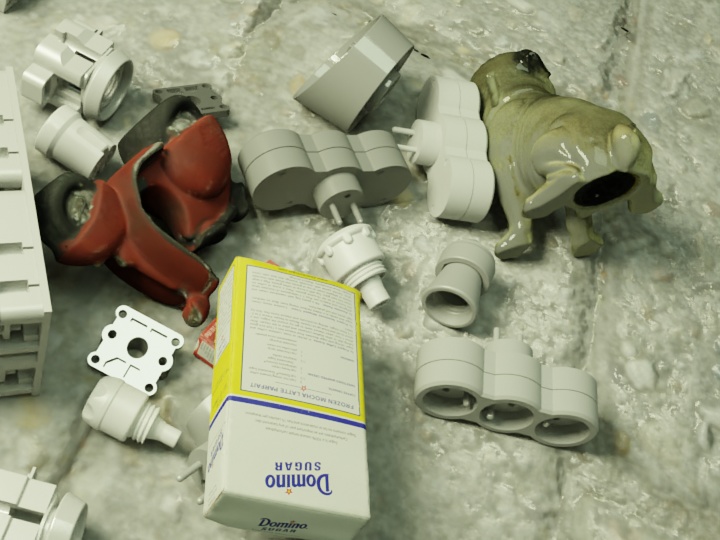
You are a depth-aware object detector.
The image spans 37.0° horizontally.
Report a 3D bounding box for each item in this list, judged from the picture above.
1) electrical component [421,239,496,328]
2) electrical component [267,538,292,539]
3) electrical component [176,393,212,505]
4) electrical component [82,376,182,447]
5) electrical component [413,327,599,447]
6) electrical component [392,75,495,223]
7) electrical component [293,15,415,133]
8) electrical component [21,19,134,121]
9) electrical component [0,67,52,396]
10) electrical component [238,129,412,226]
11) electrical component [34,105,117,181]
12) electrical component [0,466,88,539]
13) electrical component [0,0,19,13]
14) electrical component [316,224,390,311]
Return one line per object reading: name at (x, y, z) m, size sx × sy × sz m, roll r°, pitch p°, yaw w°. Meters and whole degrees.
electrical component at (0.076, 0.010, 0.823) m, size 0.045 × 0.045 × 0.055 m, roll 28°, pitch 51°, yaw -1°
electrical component at (-0.021, 0.213, 0.640) m, size 0.100 × 0.048 × 0.099 m, roll 9°, pitch 54°, yaw -16°
electrical component at (-0.081, 0.120, 0.680) m, size 0.077 × 0.043 × 0.079 m, roll 45°, pitch 42°, yaw 12°
electrical component at (-0.143, 0.094, 0.685) m, size 0.061 × 0.035 × 0.035 m, roll 28°, pitch 51°, yaw -4°
electrical component at (0.108, 0.075, 0.785) m, size 0.138 × 0.052 × 0.073 m, roll 15°, pitch 53°, yaw -11°
electrical component at (0.062, -0.104, 0.892) m, size 0.074 × 0.052 × 0.138 m, roll 7°, pitch 55°, yaw -17°
electrical component at (-0.004, -0.163, 0.882) m, size 0.064 × 0.099 × 0.099 m, roll 38°, pitch 52°, yaw -1°
electrical component at (-0.209, -0.148, 0.814) m, size 0.057 × 0.058 × 0.078 m, roll 27°, pitch 51°, yaw 2°
electrical component at (-0.243, -0.024, 0.682) m, size 0.060 × 0.105 × 0.186 m, roll -4°, pitch 59°, yaw -24°
electrical component at (-0.020, -0.064, 0.824) m, size 0.138 × 0.052 × 0.073 m, roll -4°, pitch 57°, yaw -33°
electrical component at (-0.207, -0.091, 0.786) m, size 0.046 × 0.040 × 0.040 m, roll 36°, pitch 51°, yaw -2°
electrical component at (-0.191, 0.148, 0.622) m, size 0.055 × 0.048 × 0.066 m, roll 15°, pitch 52°, yaw -2°
electrical component at (-0.291, -0.244, 0.856) m, size 0.055 × 0.048 × 0.066 m, roll 36°, pitch 51°, yaw -4°
electrical component at (0.000, 0.000, 0.801) m, size 0.048 × 0.048 × 0.062 m, roll -22°, pitch 74°, yaw -32°
